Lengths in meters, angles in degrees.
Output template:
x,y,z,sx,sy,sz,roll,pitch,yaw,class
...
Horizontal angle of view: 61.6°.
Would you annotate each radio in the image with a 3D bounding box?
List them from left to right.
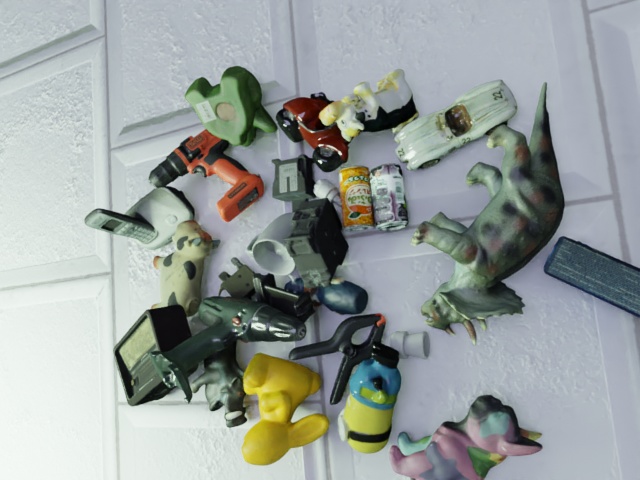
x,y,z,sx,sy,sz,roll,pitch,yaw,class
-0.318,0.226,1.029,0.229,0.073,0.131,-42,64,45,radio

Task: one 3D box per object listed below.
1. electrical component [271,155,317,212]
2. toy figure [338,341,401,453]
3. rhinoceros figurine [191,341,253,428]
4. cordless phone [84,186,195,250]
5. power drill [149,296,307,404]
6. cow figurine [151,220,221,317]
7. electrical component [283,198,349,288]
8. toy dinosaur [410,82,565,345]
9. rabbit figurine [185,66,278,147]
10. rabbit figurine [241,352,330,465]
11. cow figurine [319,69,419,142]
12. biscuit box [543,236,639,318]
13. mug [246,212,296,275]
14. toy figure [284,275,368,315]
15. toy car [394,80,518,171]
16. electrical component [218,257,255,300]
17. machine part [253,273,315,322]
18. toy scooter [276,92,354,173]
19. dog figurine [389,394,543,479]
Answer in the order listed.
x,y,z,sx,sy,sz,roll,pitch,yaw,class
-0.048,-0.092,0.991,0.075,0.047,0.119,-2,82,27,electrical component
0.084,0.256,0.856,0.089,0.082,0.180,29,110,30,toy figure
-0.179,0.254,1.012,0.112,0.073,0.190,-14,77,14,rhinoceros figurine
-0.357,-0.055,1.064,0.146,0.184,0.089,-33,67,20,cordless phone
-0.162,0.169,0.890,0.232,0.207,0.085,14,136,45,power drill
-0.266,0.057,1.064,0.127,0.085,0.195,-2,82,32,cow figurine
-0.002,-0.003,0.910,0.058,0.114,0.134,-5,39,25,electrical component
0.276,-0.027,0.791,0.192,0.131,0.404,39,98,12,toy dinosaur
-0.144,-0.260,1.010,0.121,0.170,0.159,-21,117,25,rabbit figurine
-0.071,0.298,0.914,0.162,0.122,0.173,23,58,-9,rabbit figurine
0.082,-0.209,0.889,0.167,0.068,0.098,-30,95,-19,cow figurine
0.416,0.062,0.737,0.203,0.059,0.062,29,99,25,biscuit box
-0.072,0.002,0.962,0.110,0.107,0.080,-8,123,32,mug
0.008,0.094,0.939,0.155,0.057,0.064,10,84,33,toy figure
0.214,-0.181,0.864,0.202,0.056,0.073,-26,74,21,toy car
-0.153,0.091,1.028,0.102,0.045,0.078,37,74,22,electrical component
-0.069,0.104,0.943,0.139,0.039,0.084,15,113,42,machine part
0.013,-0.209,0.956,0.135,0.075,0.184,-40,57,-3,toy scooter
0.220,0.332,0.784,0.219,0.108,0.191,-18,76,21,dog figurine
